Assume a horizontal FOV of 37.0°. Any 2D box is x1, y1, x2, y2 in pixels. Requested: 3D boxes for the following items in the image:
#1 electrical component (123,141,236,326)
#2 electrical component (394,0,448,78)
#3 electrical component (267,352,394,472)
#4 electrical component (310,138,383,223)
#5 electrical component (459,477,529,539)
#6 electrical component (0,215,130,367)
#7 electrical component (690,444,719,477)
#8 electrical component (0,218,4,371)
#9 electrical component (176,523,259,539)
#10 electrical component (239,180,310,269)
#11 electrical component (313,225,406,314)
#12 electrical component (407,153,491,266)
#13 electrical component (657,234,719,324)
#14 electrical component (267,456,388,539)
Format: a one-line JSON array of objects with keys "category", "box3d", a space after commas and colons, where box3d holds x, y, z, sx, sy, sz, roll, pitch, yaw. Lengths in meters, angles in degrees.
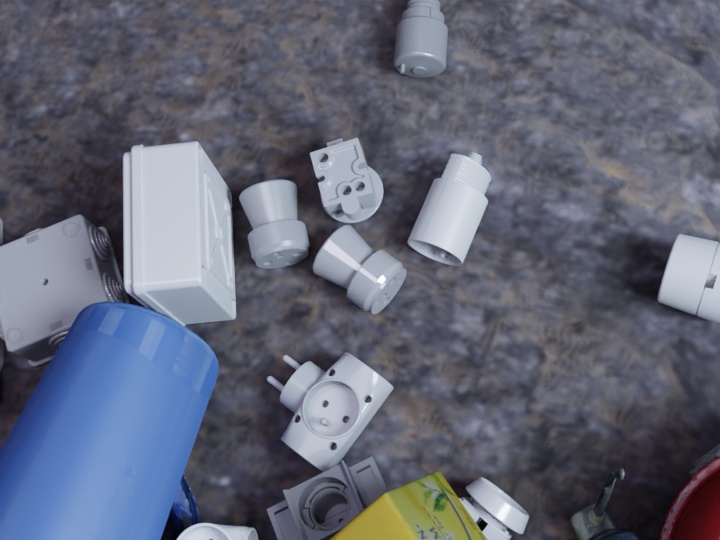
[{"category": "electrical component", "box3d": [-0.129, -0.024, 0.781, 0.056, 0.108, 0.108, -6, 73, 5]}, {"category": "electrical component", "box3d": [0.048, -0.186, 0.833, 0.040, 0.040, 0.078, 2, 75, 10]}, {"category": "electrical component", "box3d": [-0.030, 0.091, 0.765, 0.079, 0.044, 0.077, 35, 82, 17]}, {"category": "electrical component", "box3d": [-0.009, -0.063, 0.800, 0.048, 0.055, 0.066, -17, 72, 5]}, {"category": "electrical component", "box3d": [0.080, 0.174, 0.723, 0.066, 0.048, 0.055, 38, 91, 17]}, {"category": "electrical component", "box3d": [-0.230, 0.015, 0.819, 0.100, 0.048, 0.099, -22, 72, 3]}, {"category": "electrical component", "box3d": [0.267, 0.147, 0.666, 0.056, 0.108, 0.108, -34, 72, -4]}, {"category": "electrical component", "box3d": [-0.339, 0.016, 0.830, 0.105, 0.060, 0.186, -8, 73, 7]}, {"category": "electrical component", "box3d": [-0.096, 0.212, 0.725, 0.044, 0.077, 0.079, 0, 74, 9]}, {"category": "electrical component", "box3d": [-0.064, -0.034, 0.806, 0.045, 0.045, 0.055, -15, 73, 5]}, {"category": "electrical component", "box3d": [0.000, 0.000, 0.786, 0.055, 0.045, 0.045, 37, 83, 17]}, {"category": "electrical component", "box3d": [0.070, -0.049, 0.789, 0.043, 0.043, 0.081, 21, 78, 14]}, {"category": "electrical component", "box3d": [0.235, 0.005, 0.741, 0.047, 0.055, 0.055, 17, 78, 18]}, {"category": "electrical component", "box3d": [-0.016, 0.166, 0.730, 0.081, 0.063, 0.042, -26, 58, 1]}]
